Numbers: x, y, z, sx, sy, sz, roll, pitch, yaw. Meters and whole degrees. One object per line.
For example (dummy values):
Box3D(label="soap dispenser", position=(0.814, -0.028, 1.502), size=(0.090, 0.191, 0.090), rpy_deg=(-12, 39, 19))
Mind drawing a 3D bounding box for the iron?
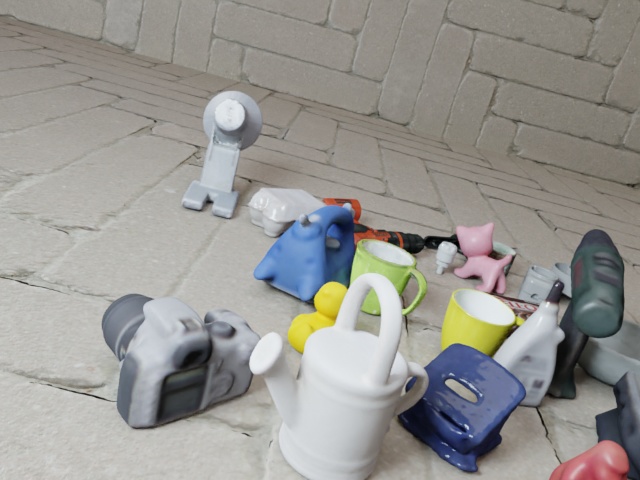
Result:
Box3D(label="iron", position=(0.008, 0.003, 0.896), size=(0.118, 0.141, 0.259), rpy_deg=(23, 22, 19))

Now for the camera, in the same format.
Box3D(label="camera", position=(-0.152, 0.102, 0.592), size=(0.144, 0.101, 0.136), rpy_deg=(-7, 30, -45))

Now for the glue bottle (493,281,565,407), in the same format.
Box3D(label="glue bottle", position=(0.270, 0.129, 0.722), size=(0.078, 0.173, 0.037), rpy_deg=(12, 21, -9))

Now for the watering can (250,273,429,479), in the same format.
Box3D(label="watering can", position=(0.024, 0.123, 0.533), size=(0.173, 0.194, 0.100), rpy_deg=(-4, 28, -41))

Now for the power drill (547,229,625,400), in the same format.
Box3D(label="power drill", position=(0.358, 0.103, 0.799), size=(0.075, 0.208, 0.230), rpy_deg=(20, 21, 12))

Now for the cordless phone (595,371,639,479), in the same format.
Box3D(label="cordless phone", position=(0.402, 0.183, 0.664), size=(0.094, 0.185, 0.148), rpy_deg=(20, 21, 11))

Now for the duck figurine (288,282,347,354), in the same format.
Box3D(label="duck figurine", position=(0.007, 0.097, 0.739), size=(0.077, 0.086, 0.105), rpy_deg=(27, 24, 27))

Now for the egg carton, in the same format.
Box3D(label="egg carton", position=(-0.057, -0.053, 1.091), size=(0.151, 0.069, 0.107), rpy_deg=(-3, 28, -40))

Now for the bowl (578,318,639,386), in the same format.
Box3D(label="bowl", position=(0.445, 0.174, 0.871), size=(0.167, 0.075, 0.167), rpy_deg=(14, 21, -5))

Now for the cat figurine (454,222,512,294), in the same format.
Box3D(label="cat figurine", position=(0.309, 0.025, 1.087), size=(0.067, 0.118, 0.127), rpy_deg=(0, 26, -36))

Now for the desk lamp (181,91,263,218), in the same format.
Box3D(label="desk lamp", position=(-0.183, -0.178, 1.116), size=(0.118, 0.213, 0.203), rpy_deg=(13, 21, -8))

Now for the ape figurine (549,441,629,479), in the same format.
Box3D(label="ape figurine", position=(0.269, 0.238, 0.560), size=(0.078, 0.092, 0.076), rpy_deg=(11, 21, -13))

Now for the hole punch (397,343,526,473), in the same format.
Box3D(label="hole punch", position=(0.156, 0.179, 0.630), size=(0.101, 0.091, 0.108), rpy_deg=(-8, 31, -46))
